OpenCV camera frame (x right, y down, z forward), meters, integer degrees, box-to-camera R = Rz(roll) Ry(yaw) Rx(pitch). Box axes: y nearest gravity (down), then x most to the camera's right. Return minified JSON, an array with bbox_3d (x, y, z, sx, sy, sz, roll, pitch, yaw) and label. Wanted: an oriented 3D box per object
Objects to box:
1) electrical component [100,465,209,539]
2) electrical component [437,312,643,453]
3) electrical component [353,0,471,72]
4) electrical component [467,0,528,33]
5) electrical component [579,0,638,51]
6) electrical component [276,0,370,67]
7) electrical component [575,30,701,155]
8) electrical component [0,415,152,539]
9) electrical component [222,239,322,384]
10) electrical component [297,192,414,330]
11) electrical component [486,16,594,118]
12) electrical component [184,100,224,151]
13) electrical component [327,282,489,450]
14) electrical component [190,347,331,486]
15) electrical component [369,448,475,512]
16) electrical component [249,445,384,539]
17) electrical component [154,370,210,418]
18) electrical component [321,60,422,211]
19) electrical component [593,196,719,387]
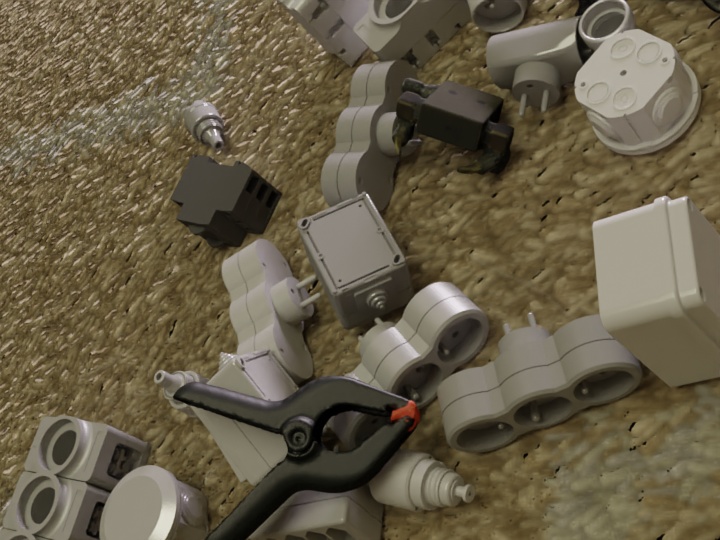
[{"bbox_3d":[-0.162,0.199,0.851,0.080,0.051,0.080,-19,54,28],"label":"electrical component"},{"bbox_3d":[0.114,0.063,0.720,0.138,0.052,0.073,-27,51,22],"label":"electrical component"},{"bbox_3d":[0.045,-0.221,0.940,0.089,0.056,0.050,-44,46,8],"label":"electrical component"},{"bbox_3d":[0.130,-0.248,0.901,0.079,0.043,0.077,-17,55,28],"label":"electrical component"},{"bbox_3d":[0.192,-0.175,0.807,0.040,0.046,0.040,-19,54,28],"label":"electrical component"},{"bbox_3d":[-0.026,-0.239,0.982,0.055,0.089,0.050,-50,46,2],"label":"electrical component"},{"bbox_3d":[0.198,-0.127,0.771,0.080,0.051,0.080,-19,54,28],"label":"electrical component"},{"bbox_3d":[-0.250,0.204,0.908,0.089,0.062,0.150,0,65,37],"label":"electrical component"},{"bbox_3d":[-0.063,0.030,0.875,0.074,0.052,0.138,-31,50,19],"label":"electrical component"},{"bbox_3d":[0.000,0.000,0.833,0.062,0.061,0.096,-24,53,-6],"label":"electrical component"},{"bbox_3d":[0.139,-0.153,0.836,0.077,0.044,0.079,-5,61,35],"label":"electrical component"},{"bbox_3d":[-0.149,-0.138,1.055,0.035,0.035,0.061,-43,49,9],"label":"electrical component"},{"bbox_3d":[0.024,0.063,0.789,0.138,0.052,0.073,-48,46,4],"label":"electrical component"},{"bbox_3d":[-0.080,0.105,0.799,0.061,0.062,0.096,-43,80,17],"label":"electrical component"},{"bbox_3d":[0.042,0.145,0.734,0.078,0.040,0.040,5,68,39],"label":"electrical component"},{"bbox_3d":[-0.029,0.162,0.775,0.083,0.047,0.075,-17,46,29],"label":"electrical component"},{"bbox_3d":[-0.146,0.099,0.891,0.035,0.061,0.035,-19,54,28],"label":"electrical component"},{"bbox_3d":[0.023,-0.112,0.895,0.074,0.052,0.138,1,65,38],"label":"electrical component"},{"bbox_3d":[0.192,0.015,0.648,0.057,0.113,0.078,-18,55,32],"label":"electrical component"}]
